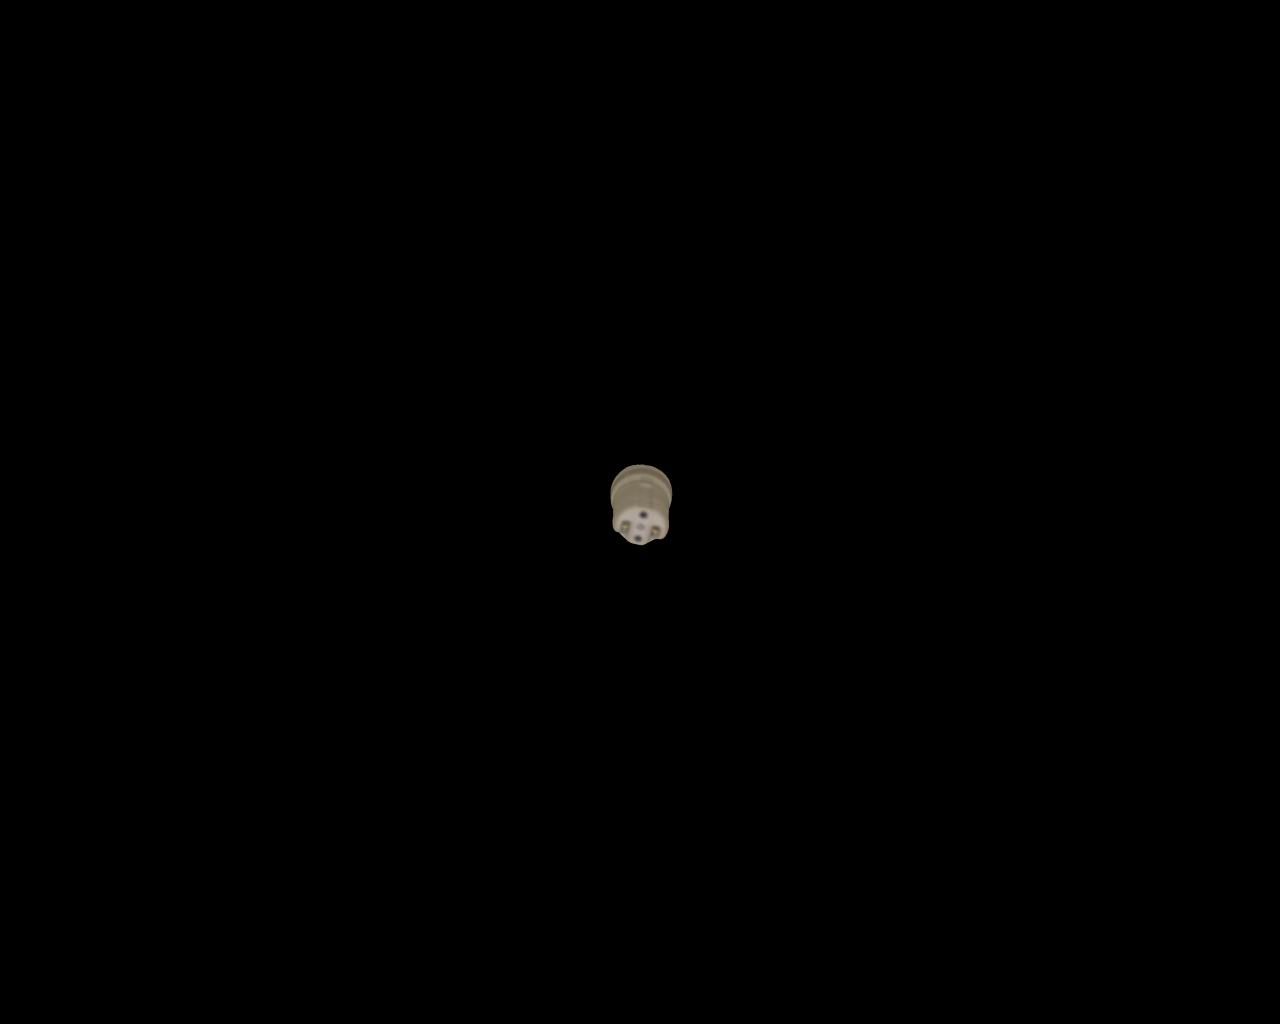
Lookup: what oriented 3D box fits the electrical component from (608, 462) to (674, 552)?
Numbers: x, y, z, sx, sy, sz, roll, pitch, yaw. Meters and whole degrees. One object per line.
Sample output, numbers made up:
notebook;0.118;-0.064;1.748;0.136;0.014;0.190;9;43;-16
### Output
electrical component;0.001;-0.003;0.650;0.040;0.040;0.046;0;30;0
